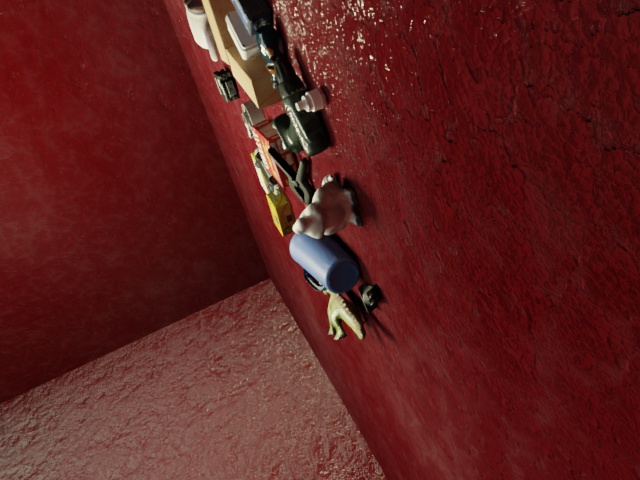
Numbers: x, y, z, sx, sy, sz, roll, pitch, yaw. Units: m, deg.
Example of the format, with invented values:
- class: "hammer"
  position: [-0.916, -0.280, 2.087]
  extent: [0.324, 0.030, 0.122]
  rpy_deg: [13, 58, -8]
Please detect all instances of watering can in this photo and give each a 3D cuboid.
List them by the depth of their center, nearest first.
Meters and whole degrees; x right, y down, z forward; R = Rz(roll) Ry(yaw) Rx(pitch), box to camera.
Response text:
- class: "watering can"
  position: [-0.402, -0.770, 1.775]
  extent: [0.219, 0.104, 0.355]
  rpy_deg: [84, 168, -54]

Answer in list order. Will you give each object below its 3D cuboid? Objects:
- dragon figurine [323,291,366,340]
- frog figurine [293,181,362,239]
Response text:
- class: "dragon figurine"
  position: [0.059, 0.170, 1.599]
  extent: [0.408, 0.122, 0.243]
  rpy_deg: [160, 94, -77]
- class: "frog figurine"
  position: [0.004, -0.061, 1.203]
  extent: [0.125, 0.160, 0.134]
  rpy_deg: [59, 166, 30]
